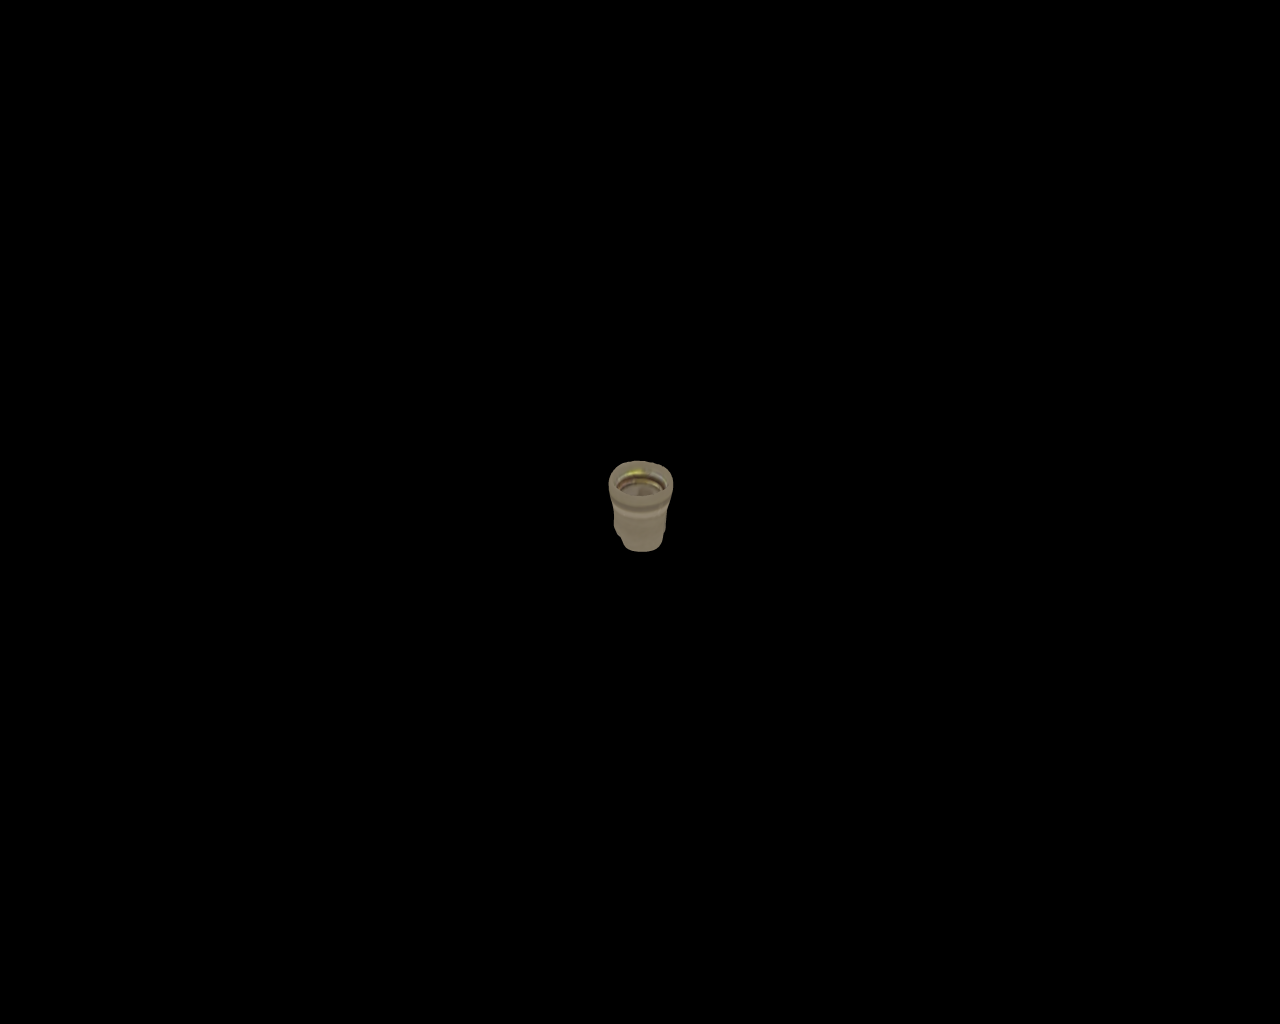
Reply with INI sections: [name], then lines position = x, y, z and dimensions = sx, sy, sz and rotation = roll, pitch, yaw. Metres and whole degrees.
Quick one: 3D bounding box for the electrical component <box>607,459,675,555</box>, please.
[electrical component]
position = 0.001, -0.003, 0.650
dimensions = 0.040, 0.046, 0.040
rotation = 0, 36, 0
